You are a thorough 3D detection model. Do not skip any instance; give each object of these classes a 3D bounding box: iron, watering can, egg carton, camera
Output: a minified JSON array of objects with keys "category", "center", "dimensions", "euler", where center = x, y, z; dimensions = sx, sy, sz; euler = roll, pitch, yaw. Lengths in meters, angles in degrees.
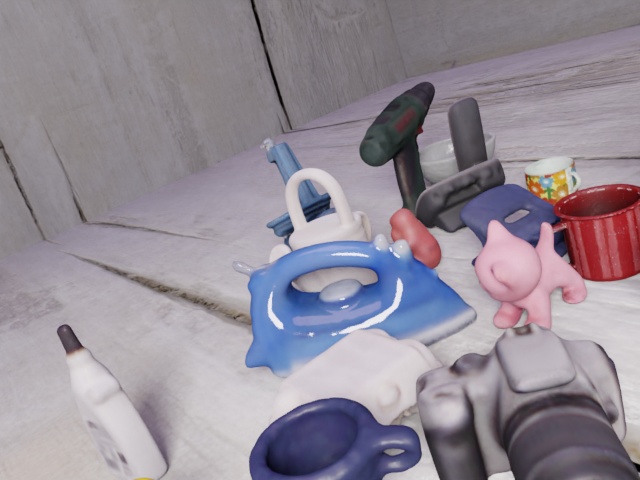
[{"category":"iron","center":[0.031,0.058,0.639],"dimensions":[0.258,0.142,0.118],"euler":[-16,18,12]},{"category":"watering can","center":[0.009,0.003,0.739],"dimensions":[0.100,0.194,0.173],"euler":[-12,19,23]},{"category":"egg carton","center":[0.033,0.140,0.513],"dimensions":[0.151,0.069,0.107],"euler":[-30,20,-29]},{"category":"camera","center":[0.139,0.128,0.383],"dimensions":[0.143,0.101,0.137],"euler":[-16,18,11]}]

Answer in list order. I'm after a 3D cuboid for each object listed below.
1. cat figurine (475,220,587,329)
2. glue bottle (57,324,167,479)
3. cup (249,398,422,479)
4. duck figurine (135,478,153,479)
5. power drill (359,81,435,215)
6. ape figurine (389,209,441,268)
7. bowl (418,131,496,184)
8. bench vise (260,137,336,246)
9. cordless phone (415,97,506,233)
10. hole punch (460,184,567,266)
[{"category":"cat figurine","center":[0.205,0.029,0.580],"dimensions":[0.128,0.118,0.067],"euler":[-31,21,-31]},{"category":"glue bottle","center":[-0.208,0.156,0.550],"dimensions":[0.077,0.173,0.037],"euler":[-3,25,42]},{"category":"cup","center":[0.021,0.170,0.395],"dimensions":[0.117,0.095,0.092],"euler":[-14,19,18]},{"category":"duck figurine","center":[-0.117,0.216,0.423],"dimensions":[0.104,0.086,0.077],"euler":[-14,19,18]},{"category":"power drill","center":[0.161,-0.152,1.009],"dimensions":[0.075,0.209,0.230],"euler":[-3,24,41]},{"category":"ape figurine","center":[0.124,-0.001,0.796],"dimensions":[0.075,0.092,0.078],"euler":[0,26,46]},{"category":"bowl","center":[0.264,-0.148,1.110],"dimensions":[0.167,0.075,0.167],"euler":[-18,18,6]},{"category":"bench vise","center":[-0.013,-0.065,0.920],"dimensions":[0.206,0.220,0.122],"euler":[-1,25,44]},{"category":"cordless phone","center":[0.208,-0.118,0.898],"dimensions":[0.148,0.185,0.094],"euler":[-25,19,-16]},{"category":"hole punch","center":[0.246,-0.017,0.714],"dimensions":[0.109,0.091,0.100],"euler":[-27,19,-22]}]
